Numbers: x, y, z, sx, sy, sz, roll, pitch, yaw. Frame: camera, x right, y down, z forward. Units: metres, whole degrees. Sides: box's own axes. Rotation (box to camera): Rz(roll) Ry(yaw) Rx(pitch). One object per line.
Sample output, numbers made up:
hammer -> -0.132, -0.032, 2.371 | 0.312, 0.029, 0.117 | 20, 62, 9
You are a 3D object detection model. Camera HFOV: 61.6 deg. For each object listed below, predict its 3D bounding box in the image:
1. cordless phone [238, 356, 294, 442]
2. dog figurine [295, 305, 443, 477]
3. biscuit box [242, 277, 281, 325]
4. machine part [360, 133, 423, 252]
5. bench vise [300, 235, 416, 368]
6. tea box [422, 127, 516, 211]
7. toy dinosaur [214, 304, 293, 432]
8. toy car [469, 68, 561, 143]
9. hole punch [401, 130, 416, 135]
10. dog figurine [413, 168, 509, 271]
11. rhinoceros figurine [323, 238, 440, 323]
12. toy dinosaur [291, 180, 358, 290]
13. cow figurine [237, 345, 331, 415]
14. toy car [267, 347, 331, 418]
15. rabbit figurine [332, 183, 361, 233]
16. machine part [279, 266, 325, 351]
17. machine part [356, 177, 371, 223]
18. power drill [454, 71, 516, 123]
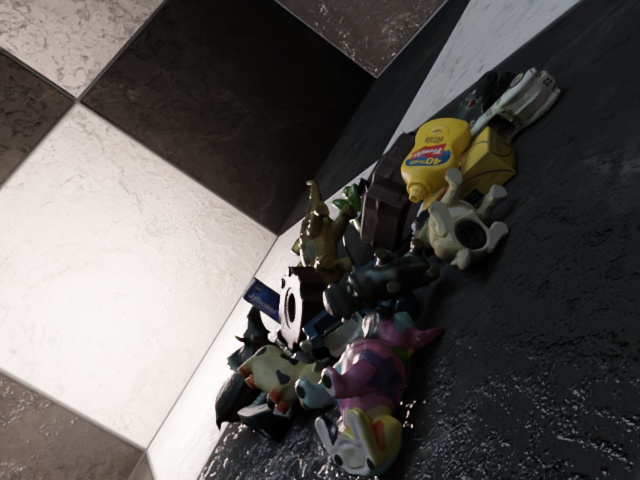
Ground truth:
cordless phone -> -0.089, 0.334, 1.172 | 0.184, 0.088, 0.146 | -55, 9, -23
dog figurine -> 0.092, 0.195, 0.748 | 0.219, 0.191, 0.108 | -21, -17, -36
biscuit box -> -0.103, 0.176, 1.374 | 0.059, 0.202, 0.063 | -54, 11, 0
machine part -> 0.163, -0.091, 1.075 | 0.201, 0.087, 0.201 | -55, -20, -35
bench vise -> 0.058, 0.117, 0.979 | 0.241, 0.128, 0.224 | -35, 30, -8
tea box -> 0.265, -0.107, 0.962 | 0.169, 0.068, 0.098 | -47, 13, 37
toy dinosaur -> -0.191, 0.358, 1.303 | 0.404, 0.131, 0.192 | -63, -20, 14
toy car -> 0.336, -0.218, 0.963 | 0.201, 0.073, 0.056 | -47, 14, 41
hole punch -> 0.224, -0.184, 1.233 | 0.092, 0.142, 0.116 | -51, -3, 17
dog figurine -> 0.205, 0.004, 0.868 | 0.172, 0.121, 0.190 | -58, -4, -32
rhinoceros figurine -> 0.095, 0.065, 0.840 | 0.190, 0.073, 0.112 | -19, -18, -22
toy dinosaur -> -0.003, -0.004, 1.256 | 0.198, 0.105, 0.471 | -52, 27, 45
cow figurine -> -0.052, 0.265, 1.039 | 0.195, 0.085, 0.127 | 23, 61, 40
toy car -> -0.040, 0.281, 1.115 | 0.053, 0.089, 0.202 | 73, -151, -42
rabbit figurine -> 0.117, -0.076, 1.354 | 0.121, 0.159, 0.170 | -42, 25, 19
machine part -> -0.040, 0.140, 1.104 | 0.179, 0.056, 0.179 | -178, 90, -70
machine part -> 0.107, -0.084, 1.211 | 0.139, 0.039, 0.084 | -93, 13, -52
power drill -> 0.343, -0.279, 1.110 | 0.232, 0.086, 0.207 | -58, 14, -4
